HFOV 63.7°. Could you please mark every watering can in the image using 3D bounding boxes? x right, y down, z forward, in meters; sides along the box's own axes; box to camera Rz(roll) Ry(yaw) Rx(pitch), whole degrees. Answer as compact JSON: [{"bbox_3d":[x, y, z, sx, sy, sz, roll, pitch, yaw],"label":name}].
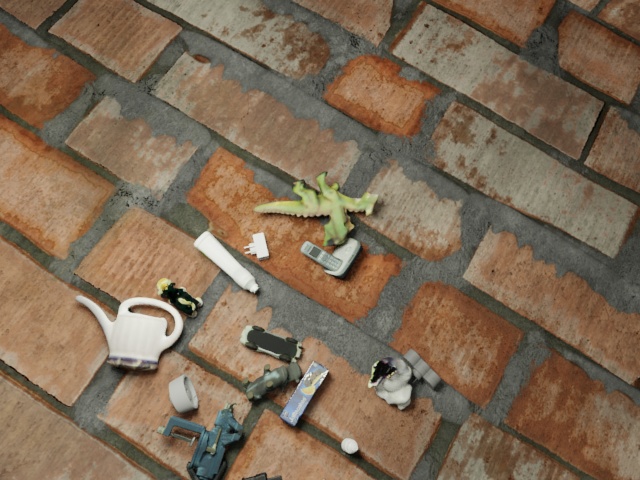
[{"bbox_3d":[-0.608,0.288,1.608,0.347,0.228,0.102,7,-18,-2],"label":"watering can"}]

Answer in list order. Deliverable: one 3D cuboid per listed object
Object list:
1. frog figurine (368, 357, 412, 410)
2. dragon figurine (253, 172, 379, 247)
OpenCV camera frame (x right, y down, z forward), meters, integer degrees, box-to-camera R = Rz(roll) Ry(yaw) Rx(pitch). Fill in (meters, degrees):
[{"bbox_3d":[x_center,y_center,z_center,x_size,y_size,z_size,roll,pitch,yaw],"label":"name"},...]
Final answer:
[{"bbox_3d":[0.239,0.452,1.634,0.157,0.137,0.124,43,5,-26],"label":"frog figurine"},{"bbox_3d":[0.005,-0.088,1.747,0.412,0.246,0.120,-24,-24,-11],"label":"dragon figurine"}]
